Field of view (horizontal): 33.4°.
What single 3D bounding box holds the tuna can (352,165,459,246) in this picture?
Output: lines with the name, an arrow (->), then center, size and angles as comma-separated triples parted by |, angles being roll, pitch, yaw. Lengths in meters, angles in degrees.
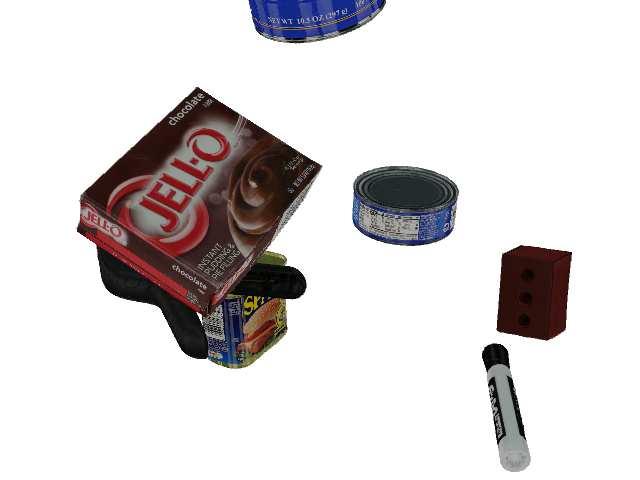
tuna can -> 0.069, -0.029, 0.872 | 0.086, 0.034, 0.086 | 2, 27, -1

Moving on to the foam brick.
foam brick -> 0.200, 0.048, 1.000 | 0.053, 0.078, 0.051 | 9, 15, 30

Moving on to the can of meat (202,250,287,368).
can of meat -> -0.075, 0.068, 1.062 | 0.058, 0.084, 0.101 | 12, 27, 29

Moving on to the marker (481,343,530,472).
marker -> 0.123, 0.108, 0.715 | 0.020, 0.020, 0.121 | 0, 29, 2

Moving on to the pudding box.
pudding box -> -0.066, -0.024, 0.596 | 0.090, 0.113, 0.039 | 33, -41, 6

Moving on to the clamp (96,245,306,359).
clamp -> -0.098, 0.026, 0.802 | 0.120, 0.039, 0.172 | -18, 37, -41

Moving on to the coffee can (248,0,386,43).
coffee can -> -0.014, -0.227, 0.759 | 0.103, 0.140, 0.103 | -9, 37, 7
